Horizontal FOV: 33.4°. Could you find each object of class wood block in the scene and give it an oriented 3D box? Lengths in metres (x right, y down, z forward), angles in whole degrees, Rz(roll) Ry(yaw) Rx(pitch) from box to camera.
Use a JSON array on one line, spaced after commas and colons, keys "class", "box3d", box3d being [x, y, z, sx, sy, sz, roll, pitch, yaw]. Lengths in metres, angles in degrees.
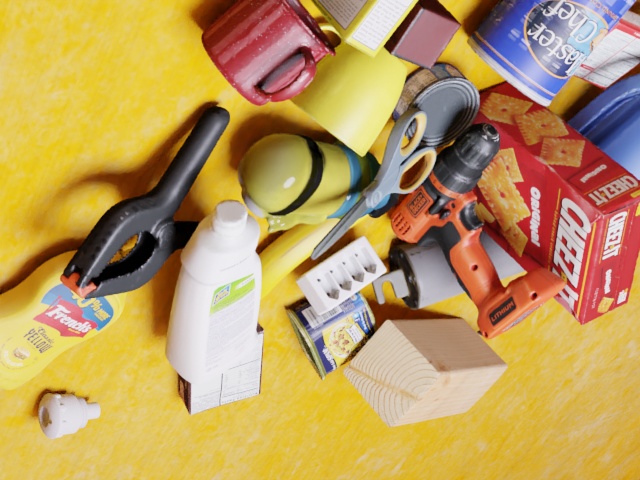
[{"class": "wood block", "box3d": [0.131, 0.156, 1.282, 0.090, 0.091, 0.205, -51, 154, 19]}]

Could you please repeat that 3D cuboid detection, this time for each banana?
[{"class": "banana", "box3d": [-0.015, 0.003, 1.133, 0.198, 0.037, 0.069, -39, 168, 11]}]

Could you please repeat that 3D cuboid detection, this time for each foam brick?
[{"class": "foam brick", "box3d": [0.078, -0.200, 0.964, 0.051, 0.078, 0.053, 11, 124, -40]}]

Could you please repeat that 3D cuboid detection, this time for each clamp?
[{"class": "clamp", "box3d": [-0.148, -0.022, 0.979, 0.209, 0.036, 0.165, -34, 141, -36]}]

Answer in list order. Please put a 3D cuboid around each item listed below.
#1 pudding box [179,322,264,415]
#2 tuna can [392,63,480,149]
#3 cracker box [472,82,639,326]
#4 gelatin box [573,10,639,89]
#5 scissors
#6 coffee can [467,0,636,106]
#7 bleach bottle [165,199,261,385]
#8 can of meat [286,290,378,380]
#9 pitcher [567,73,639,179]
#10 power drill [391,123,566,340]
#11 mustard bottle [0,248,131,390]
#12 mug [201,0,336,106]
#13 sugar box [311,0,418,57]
[{"class": "pudding box", "box3d": [-0.111, 0.139, 1.198, 0.089, 0.039, 0.113, -14, 137, -22]}, {"class": "tuna can", "box3d": [0.116, -0.136, 1.082, 0.086, 0.034, 0.086, -17, 136, -18]}, {"class": "cracker box", "box3d": [0.234, -0.040, 1.109, 0.072, 0.214, 0.164, -25, 139, -18]}, {"class": "gelatin box", "box3d": [0.300, -0.201, 1.111, 0.073, 0.030, 0.089, 13, 147, -32]}, {"class": "scissors", "box3d": [0.053, -0.061, 1.012, 0.201, 0.016, 0.096, -32, 132, -45]}, {"class": "coffee can", "box3d": [0.224, -0.214, 1.023, 0.102, 0.103, 0.140, 20, 116, -43]}, {"class": "bleach bottle", "box3d": [-0.095, 0.043, 1.039, 0.102, 0.068, 0.251, -35, 158, -31]}, {"class": "can of meat", "box3d": [0.018, 0.101, 1.229, 0.084, 0.057, 0.102, -29, 140, -8]}, {"class": "pitcher", "box3d": [0.368, -0.131, 1.130, 0.243, 0.145, 0.149, -48, 176, 37]}, {"class": "power drill", "box3d": [0.168, -0.006, 1.100, 0.057, 0.188, 0.185, -21, 160, -36]}, {"class": "mustard bottle", "box3d": [-0.247, 0.063, 1.024, 0.191, 0.058, 0.096, -33, 135, -1]}, {"class": "mug", "box3d": [-0.042, -0.160, 0.901, 0.081, 0.117, 0.093, -38, 143, 12]}, {"class": "sugar box", "box3d": [0.067, -0.251, 0.896, 0.048, 0.093, 0.176, 23, 115, -45]}]
